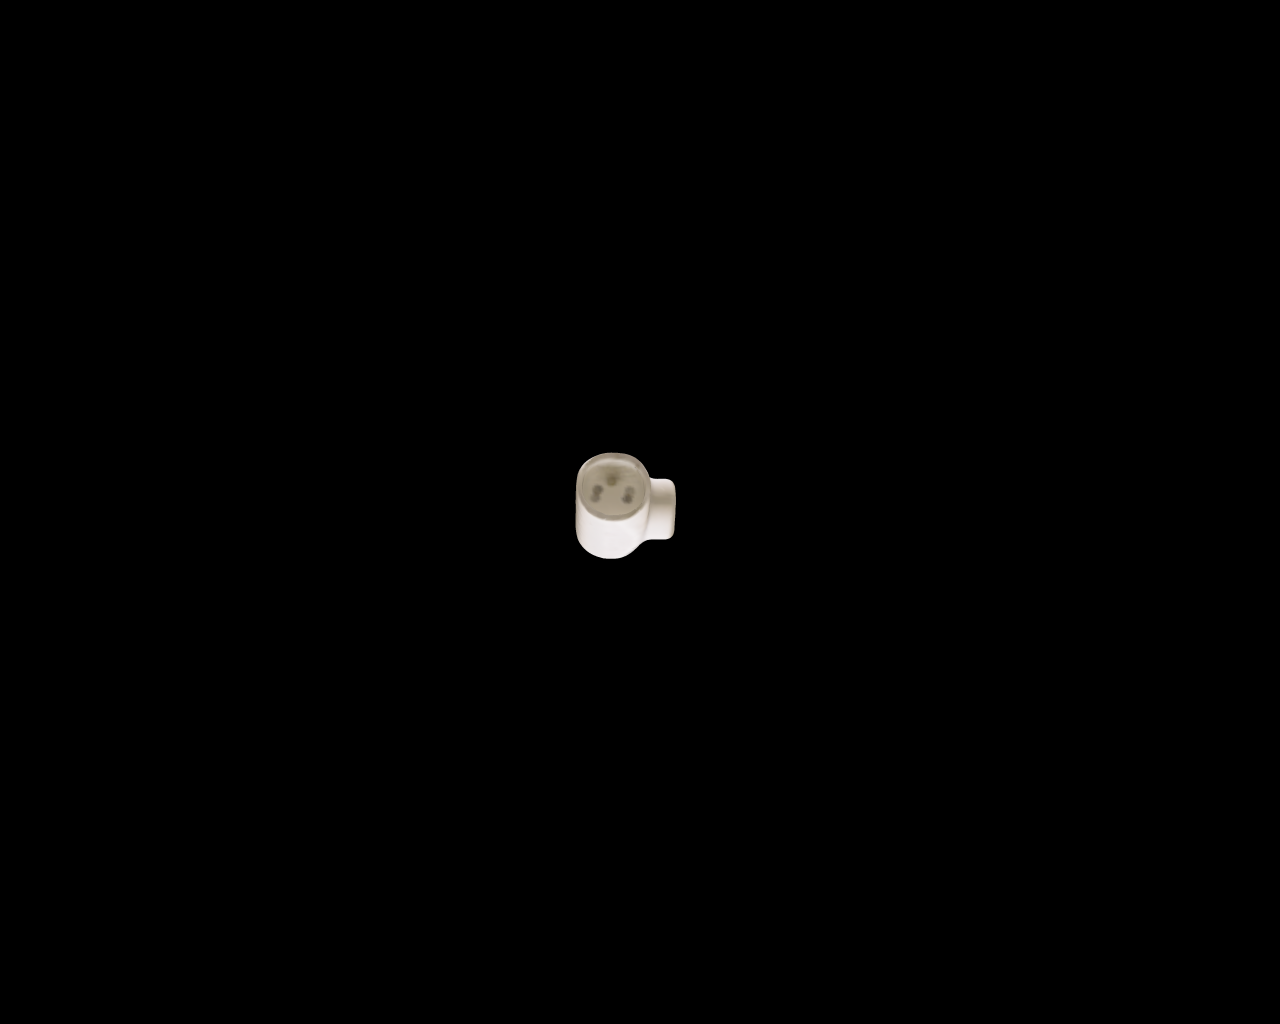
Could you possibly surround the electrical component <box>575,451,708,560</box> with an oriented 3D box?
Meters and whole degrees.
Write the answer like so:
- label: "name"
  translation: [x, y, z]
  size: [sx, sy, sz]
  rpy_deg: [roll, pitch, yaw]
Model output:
- label: "electrical component"
  translation: [0.001, -0.003, 0.650]
  size: [0.079, 0.044, 0.077]
  rpy_deg: [1, -19, -3]
